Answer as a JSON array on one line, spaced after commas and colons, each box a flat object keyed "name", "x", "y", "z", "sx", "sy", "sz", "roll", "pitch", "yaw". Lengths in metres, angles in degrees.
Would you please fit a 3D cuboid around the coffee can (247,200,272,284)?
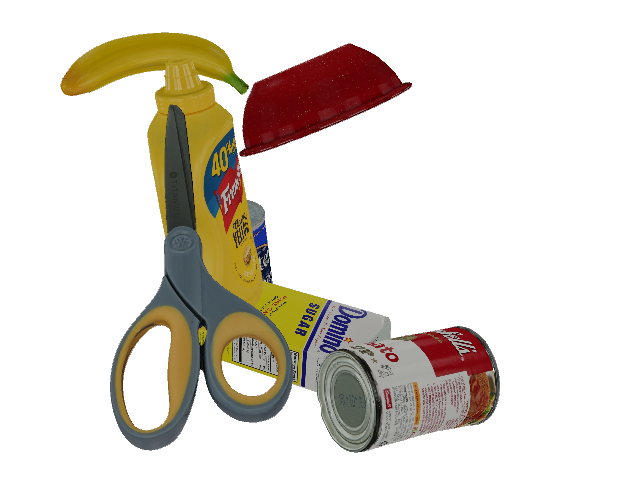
[{"name": "coffee can", "x": -0.109, "y": 0.035, "z": 1.255, "sx": 0.103, "sy": 0.140, "sz": 0.103, "roll": -5, "pitch": 26, "yaw": 2}]

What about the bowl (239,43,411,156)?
[{"name": "bowl", "x": -0.006, "y": -0.128, "z": 0.924, "sx": 0.162, "sy": 0.055, "sz": 0.162, "roll": -22, "pitch": 9, "yaw": 4}]

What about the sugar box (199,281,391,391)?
[{"name": "sugar box", "x": -0.034, "y": 0.081, "z": 0.952, "sx": 0.176, "sy": 0.048, "sz": 0.093, "roll": 12, "pitch": 28, "yaw": 24}]

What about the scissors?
[{"name": "scissors", "x": -0.052, "y": 0.012, "z": 0.543, "sx": 0.096, "sy": 0.201, "sz": 0.016, "roll": 7, "pitch": -32, "yaw": 6}]

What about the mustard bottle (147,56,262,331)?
[{"name": "mustard bottle", "x": -0.085, "y": -0.037, "z": 0.767, "sx": 0.058, "sy": 0.191, "sz": 0.096, "roll": -1, "pitch": 25, "yaw": 16}]

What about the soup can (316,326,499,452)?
[{"name": "soup can", "x": 0.057, "y": 0.097, "z": 0.699, "sx": 0.102, "sy": 0.068, "sz": 0.069, "roll": -6, "pitch": 4, "yaw": -34}]

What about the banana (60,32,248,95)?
[{"name": "banana", "x": -0.167, "y": -0.177, "z": 1.060, "sx": 0.197, "sy": 0.070, "sz": 0.037, "roll": -7, "pitch": -39, "yaw": -30}]
